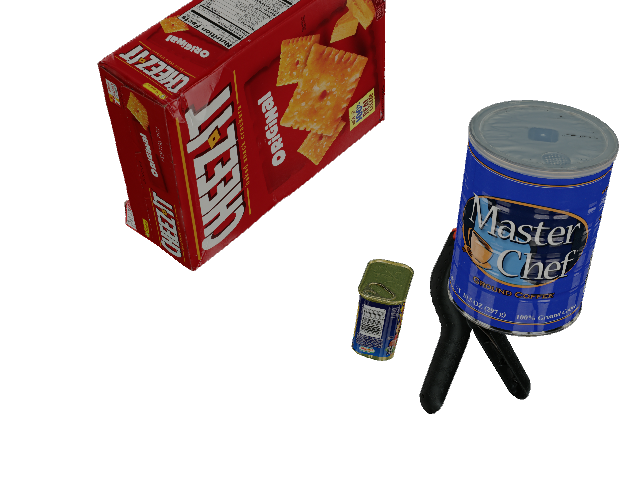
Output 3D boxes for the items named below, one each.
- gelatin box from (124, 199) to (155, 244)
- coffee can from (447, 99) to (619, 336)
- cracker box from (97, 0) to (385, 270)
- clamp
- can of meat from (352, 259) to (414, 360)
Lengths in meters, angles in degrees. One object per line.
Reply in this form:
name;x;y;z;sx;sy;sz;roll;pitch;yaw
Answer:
gelatin box;-0.134;-0.021;1.032;0.089;0.030;0.073;30;37;33
coffee can;0.150;-0.016;0.773;0.103;0.140;0.103;2;34;-2
cracker box;-0.043;-0.103;0.759;0.072;0.164;0.213;33;58;27
clamp;0.129;0.075;0.968;0.120;0.171;0.039;-13;1;-37
can of meat;0.073;0.083;1.276;0.057;0.084;0.102;12;26;7
